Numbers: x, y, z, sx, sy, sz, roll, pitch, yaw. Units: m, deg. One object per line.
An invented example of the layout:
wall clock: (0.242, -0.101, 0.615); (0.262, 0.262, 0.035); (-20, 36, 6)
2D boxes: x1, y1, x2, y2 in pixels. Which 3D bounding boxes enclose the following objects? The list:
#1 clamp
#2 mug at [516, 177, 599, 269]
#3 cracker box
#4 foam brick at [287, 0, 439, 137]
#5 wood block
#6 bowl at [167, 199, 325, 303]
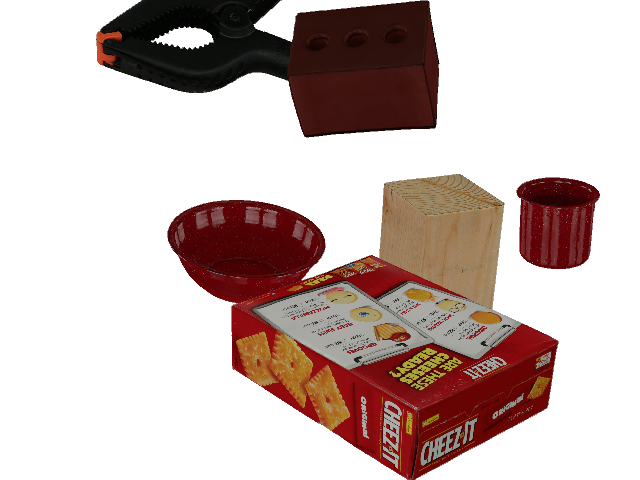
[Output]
clamp: (-0.056, -0.147, 0.784); (0.209, 0.164, 0.036); (-17, -27, -18)
mug: (0.281, -0.023, 1.242); (0.093, 0.081, 0.117); (20, 33, 40)
cracker box: (0.055, 0.094, 0.865); (0.163, 0.072, 0.214); (-18, 30, -38)
foam brick: (0.025, -0.096, 0.598); (0.078, 0.053, 0.051); (-3, -36, 14)
wood block: (0.116, 0.048, 1.080); (0.090, 0.206, 0.091); (-8, 26, -22)
bowl: (-0.078, 0.018, 1.099); (0.162, 0.055, 0.162); (5, 30, -3)
